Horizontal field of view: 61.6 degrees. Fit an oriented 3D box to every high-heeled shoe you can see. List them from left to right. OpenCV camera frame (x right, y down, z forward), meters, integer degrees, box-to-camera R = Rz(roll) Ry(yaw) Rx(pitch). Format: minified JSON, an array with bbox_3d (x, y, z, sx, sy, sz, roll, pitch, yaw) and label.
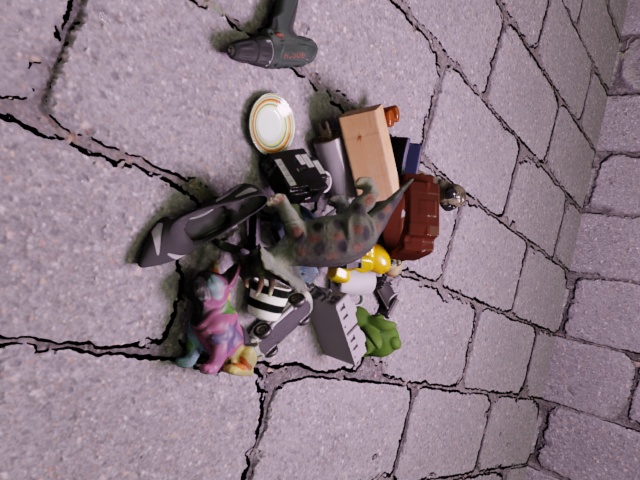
[{"bbox_3d":[-0.206,-0.021,0.982,0.249,0.145,0.086,-49,129,-33],"label":"high-heeled shoe"}]

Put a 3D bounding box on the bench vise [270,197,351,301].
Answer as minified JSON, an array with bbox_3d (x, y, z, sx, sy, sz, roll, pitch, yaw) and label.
[{"bbox_3d":[-0.009,-0.006,1.220,0.240,0.129,0.223,-40,118,-24],"label":"bench vise"}]

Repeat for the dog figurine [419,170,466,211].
[{"bbox_3d":[0.293,-0.152,1.480,0.172,0.191,0.121,18,84,-47],"label":"dog figurine"}]

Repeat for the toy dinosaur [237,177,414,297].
[{"bbox_3d":[0.024,-0.007,1.058,0.405,0.131,0.192,-14,78,-6],"label":"toy dinosaur"}]

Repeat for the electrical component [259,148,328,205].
[{"bbox_3d":[-0.048,-0.135,1.159,0.134,0.058,0.115,-14,67,-41],"label":"electrical component"}]

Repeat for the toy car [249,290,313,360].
[{"bbox_3d":[-0.088,0.190,1.223,0.202,0.056,0.073,-40,131,-35],"label":"toy car"}]

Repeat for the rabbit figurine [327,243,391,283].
[{"bbox_3d":[0.099,0.035,1.331,0.173,0.122,0.162,14,44,-35],"label":"rabbit figurine"}]

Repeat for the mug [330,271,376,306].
[{"bbox_3d":[0.078,0.117,1.382,0.107,0.081,0.109,-3,100,-36],"label":"mug"}]

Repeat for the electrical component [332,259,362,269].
[{"bbox_3d":[0.049,0.025,1.171,0.119,0.048,0.074,12,83,-59],"label":"electrical component"}]

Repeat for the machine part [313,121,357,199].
[{"bbox_3d":[0.044,-0.172,1.282,0.079,0.079,0.242,-42,125,-35],"label":"machine part"}]

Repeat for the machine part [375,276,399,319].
[{"bbox_3d":[0.188,0.161,1.538,0.084,0.039,0.138,-48,131,-25],"label":"machine part"}]

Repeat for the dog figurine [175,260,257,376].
[{"bbox_3d":[-0.192,0.153,1.064,0.191,0.109,0.219,19,81,-47],"label":"dog figurine"}]

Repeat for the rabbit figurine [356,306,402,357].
[{"bbox_3d":[0.125,0.240,1.418,0.170,0.159,0.121,41,76,-28],"label":"rabbit figurine"}]

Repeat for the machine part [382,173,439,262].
[{"bbox_3d":[0.223,-0.055,1.353,0.087,0.201,0.201,5,77,-10],"label":"machine part"}]

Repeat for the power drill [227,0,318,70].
[{"bbox_3d":[-0.091,-0.449,1.080,0.232,0.086,0.207,-7,99,-49],"label":"power drill"}]

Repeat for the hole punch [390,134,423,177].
[{"bbox_3d":[0.196,-0.213,1.410,0.092,0.116,0.142,1,98,-61],"label":"hole punch"}]

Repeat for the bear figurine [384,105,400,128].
[{"bbox_3d":[0.141,-0.225,1.346,0.120,0.132,0.195,-43,124,-64],"label":"bear figurine"}]

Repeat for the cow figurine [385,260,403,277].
[{"bbox_3d":[0.212,0.008,1.501,0.127,0.086,0.194,-4,103,-54],"label":"cow figurine"}]
